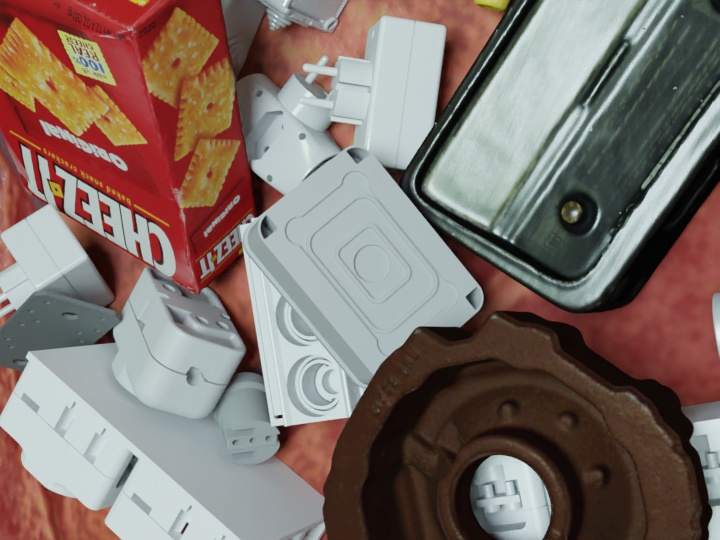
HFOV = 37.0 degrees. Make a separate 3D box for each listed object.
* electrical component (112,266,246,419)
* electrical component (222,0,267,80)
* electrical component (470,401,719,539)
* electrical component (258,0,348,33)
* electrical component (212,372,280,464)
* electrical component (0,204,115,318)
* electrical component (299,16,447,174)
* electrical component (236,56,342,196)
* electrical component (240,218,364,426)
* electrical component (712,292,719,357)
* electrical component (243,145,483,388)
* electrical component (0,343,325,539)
[{"bbox_3d":[-0.116,0.047,0.671,0.059,0.054,0.095,-60,32,13],"label":"electrical component"},{"bbox_3d":[-0.117,-0.153,0.693,0.100,0.048,0.099,30,102,22],"label":"electrical component"},{"bbox_3d":[0.131,0.111,0.553,0.150,0.089,0.061,-14,84,25],"label":"electrical component"},{"bbox_3d":[-0.036,-0.191,0.647,0.061,0.062,0.096,38,105,20],"label":"electrical component"},{"bbox_3d":[-0.070,0.092,0.665,0.040,0.040,0.046,-51,31,17],"label":"electrical component"},{"bbox_3d":[-0.213,0.009,0.705,0.076,0.083,0.047,-34,73,-12],"label":"electrical component"},{"bbox_3d":[0.003,-0.101,0.617,0.076,0.047,0.083,7,92,-10],"label":"electrical component"},{"bbox_3d":[-0.038,-0.094,0.658,0.077,0.043,0.079,46,108,18],"label":"electrical component"},{"bbox_3d":[-0.021,0.026,0.639,0.079,0.063,0.121,-11,85,25],"label":"electrical component"},{"bbox_3d":[0.217,0.009,0.537,0.077,0.044,0.079,-10,86,25],"label":"electrical component"},{"bbox_3d":[0.000,0.000,0.578,0.078,0.057,0.113,-40,94,-15],"label":"electrical component"},{"bbox_3d":[-0.120,0.124,0.663,0.186,0.105,0.060,36,105,21],"label":"electrical component"}]
